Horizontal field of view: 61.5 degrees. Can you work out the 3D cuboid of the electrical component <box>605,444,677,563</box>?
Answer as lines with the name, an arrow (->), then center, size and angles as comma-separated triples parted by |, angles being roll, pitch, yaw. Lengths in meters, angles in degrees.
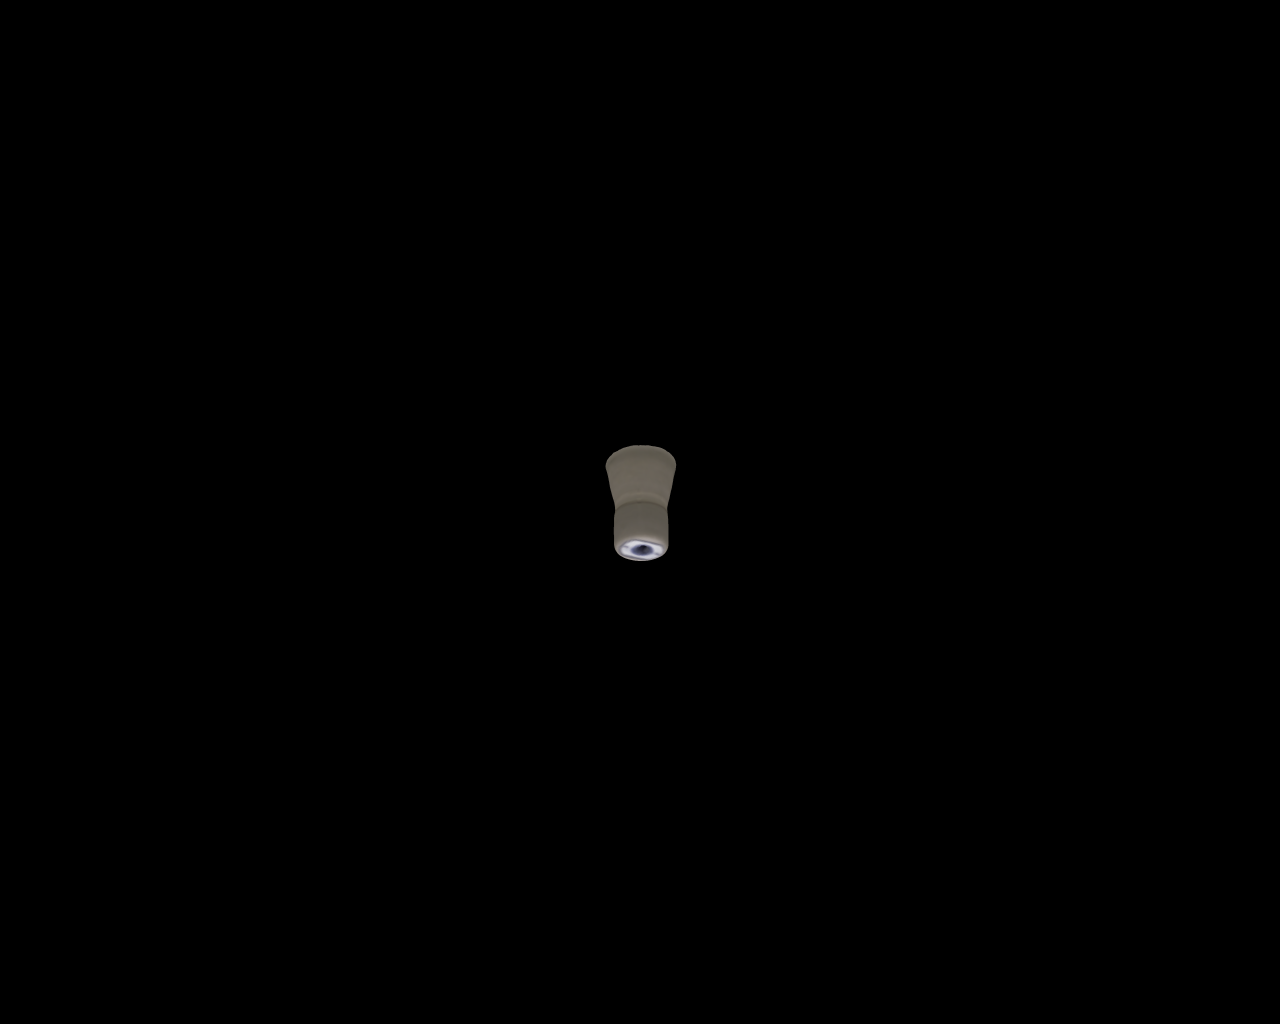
electrical component -> 0.001, -0.003, 0.650 | 0.044, 0.065, 0.044 | 0, -30, 0
